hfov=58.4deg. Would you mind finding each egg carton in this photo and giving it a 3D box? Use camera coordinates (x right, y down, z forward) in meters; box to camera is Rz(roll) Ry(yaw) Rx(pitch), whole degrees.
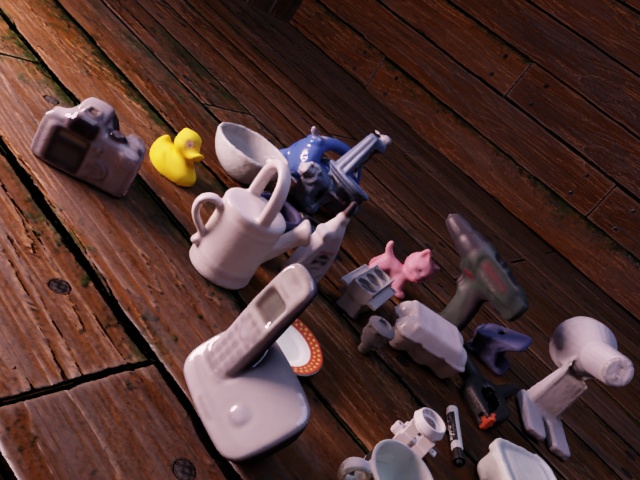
[{"bbox_3d":[0.190,0.174,1.012,0.150,0.069,0.107,33,23,-10],"label":"egg carton"}]

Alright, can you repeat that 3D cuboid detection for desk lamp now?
[{"bbox_3d":[0.480,0.264,1.074,0.118,0.213,0.203,36,22,-3],"label":"desk lamp"}]

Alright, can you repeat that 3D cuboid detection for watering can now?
[{"bbox_3d":[-0.093,-0.029,0.828,0.173,0.194,0.100,10,34,-48],"label":"watering can"}]

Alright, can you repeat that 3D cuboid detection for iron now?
[{"bbox_3d":[0.029,-0.176,1.365,0.259,0.141,0.118,15,31,-43],"label":"iron"}]

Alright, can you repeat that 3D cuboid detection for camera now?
[{"bbox_3d":[-0.326,-0.156,0.854,0.143,0.100,0.136,29,23,-18],"label":"camera"}]

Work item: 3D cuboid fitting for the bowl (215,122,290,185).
[{"bbox_3d":[-0.148,-0.162,1.162,0.168,0.074,0.167,31,23,-14],"label":"bowl"}]

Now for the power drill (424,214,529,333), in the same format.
[{"bbox_3d":[0.278,0.093,1.117,0.229,0.208,0.076,45,24,20],"label":"power drill"}]

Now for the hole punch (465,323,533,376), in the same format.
[{"bbox_3d":[0.368,0.210,1.177,0.101,0.091,0.109,45,24,20],"label":"hole punch"}]

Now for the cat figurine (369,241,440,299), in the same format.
[{"bbox_3d":[0.177,0.052,1.168,0.128,0.117,0.067,35,22,-5],"label":"cat figurine"}]

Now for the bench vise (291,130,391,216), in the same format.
[{"bbox_3d":[0.056,-0.143,1.236,0.121,0.219,0.208,45,24,19],"label":"bench vise"}]

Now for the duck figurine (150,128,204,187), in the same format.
[{"bbox_3d":[-0.242,-0.156,0.998,0.104,0.086,0.078,46,24,22],"label":"duck figurine"}]

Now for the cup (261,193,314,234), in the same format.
[{"bbox_3d":[-0.077,-0.010,0.945,0.118,0.095,0.091,29,24,-20],"label":"cup"}]

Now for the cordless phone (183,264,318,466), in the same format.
[{"bbox_3d":[-0.052,0.126,0.597,0.094,0.185,0.147,10,34,-48],"label":"cordless phone"}]

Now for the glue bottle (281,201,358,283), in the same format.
[{"bbox_3d":[0.009,0.003,0.942,0.078,0.173,0.037,8,36,-50],"label":"glue bottle"}]
